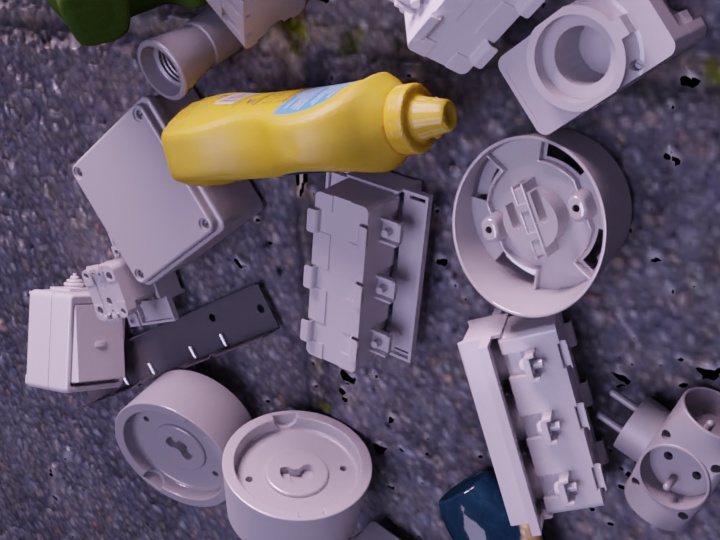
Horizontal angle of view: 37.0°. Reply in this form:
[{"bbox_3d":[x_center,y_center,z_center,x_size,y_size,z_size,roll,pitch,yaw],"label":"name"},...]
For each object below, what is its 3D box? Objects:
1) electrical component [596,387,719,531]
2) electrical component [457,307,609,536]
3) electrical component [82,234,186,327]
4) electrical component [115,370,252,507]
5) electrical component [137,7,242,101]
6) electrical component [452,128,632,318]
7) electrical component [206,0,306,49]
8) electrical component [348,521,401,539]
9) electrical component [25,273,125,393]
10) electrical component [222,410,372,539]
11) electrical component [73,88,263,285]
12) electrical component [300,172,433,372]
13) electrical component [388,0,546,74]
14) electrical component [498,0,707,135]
[{"bbox_3d":[0.176,0.100,0.630,0.079,0.044,0.077,35,127,21],"label":"electrical component"},{"bbox_3d":[0.110,0.088,0.661,0.063,0.078,0.121,-13,102,18],"label":"electrical component"},{"bbox_3d":[-0.180,0.009,0.846,0.042,0.064,0.081,-10,103,39],"label":"electrical component"},{"bbox_3d":[-0.134,0.129,0.862,0.108,0.060,0.108,16,130,19],"label":"electrical component"},{"bbox_3d":[-0.111,-0.149,0.722,0.044,0.065,0.044,30,143,25],"label":"electrical component"},{"bbox_3d":[0.103,-0.030,0.614,0.099,0.064,0.099,16,119,31],"label":"electrical component"},{"bbox_3d":[-0.069,-0.187,0.658,0.055,0.050,0.089,51,168,8],"label":"electrical component"},{"bbox_3d":[0.015,0.243,0.781,0.100,0.100,0.048,32,138,22],"label":"electrical component"},{"bbox_3d":[-0.234,0.051,0.896,0.061,0.062,0.096,4,92,36],"label":"electrical component"},{"bbox_3d":[-0.048,0.162,0.789,0.108,0.108,0.060,27,130,25],"label":"electrical component"},{"bbox_3d":[-0.143,-0.061,0.792,0.109,0.056,0.108,-32,89,41],"label":"electrical component"},{"bbox_3d":[0.000,0.000,0.706,0.079,0.063,0.121,21,121,29],"label":"electrical component"},{"bbox_3d":[0.072,-0.167,0.567,0.121,0.079,0.063,-45,36,40],"label":"electrical component"},{"bbox_3d":[0.124,-0.116,0.565,0.089,0.056,0.050,-32,89,41],"label":"electrical component"}]
